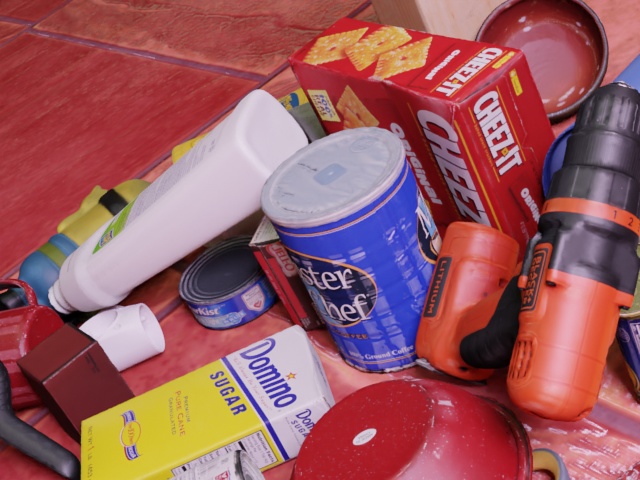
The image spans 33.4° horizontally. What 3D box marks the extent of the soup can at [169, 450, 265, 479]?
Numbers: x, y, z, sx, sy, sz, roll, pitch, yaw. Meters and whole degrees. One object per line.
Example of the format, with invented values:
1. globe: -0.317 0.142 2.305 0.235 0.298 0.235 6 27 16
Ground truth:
1. soup can: -0.080 0.178 0.648 0.102 0.068 0.068 -25 31 2

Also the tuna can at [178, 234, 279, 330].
1. tuna can: -0.072 0.035 0.884 0.086 0.033 0.086 -19 32 12

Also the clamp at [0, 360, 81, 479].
1. clamp: -0.268 0.146 0.800 0.120 0.039 0.171 -35 67 -13

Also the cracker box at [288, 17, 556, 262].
1. cracker box: 0.084 -0.072 0.799 0.072 0.164 0.214 -39 33 -15

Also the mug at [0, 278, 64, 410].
1. mug: -0.258 0.088 0.882 0.081 0.093 0.117 -12 67 15

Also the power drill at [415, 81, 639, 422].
1. power drill: 0.122 0.013 0.624 0.188 0.057 0.184 146 143 -75

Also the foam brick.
1. foam brick: -0.182 0.112 0.812 0.053 0.078 0.051 -40 32 -23

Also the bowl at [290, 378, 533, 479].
1. bowl: 0.038 0.132 0.615 0.162 0.055 0.162 -27 27 15

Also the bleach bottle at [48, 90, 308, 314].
1. bleach bottle: -0.126 -0.015 0.857 0.251 0.068 0.102 -34 20 28

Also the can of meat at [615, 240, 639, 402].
1. can of meat: 0.198 0.038 0.629 0.057 0.084 0.102 -17 33 17

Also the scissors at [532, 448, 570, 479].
1. scissors: 0.090 0.181 0.562 0.096 0.016 0.201 -21 31 20

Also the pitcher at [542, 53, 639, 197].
1. pitcher: 0.268 -0.094 0.721 0.149 0.145 0.242 6 41 42

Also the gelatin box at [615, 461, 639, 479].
1. gelatin box: 0.177 0.146 0.538 0.089 0.030 0.073 -31 32 -5

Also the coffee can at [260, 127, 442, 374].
1. coffee can: 0.033 0.008 0.742 0.103 0.140 0.103 -19 32 12

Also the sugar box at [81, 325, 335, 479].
1. sugar box: -0.078 0.130 0.738 0.176 0.048 0.093 -27 31 2

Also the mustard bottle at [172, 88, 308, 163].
1. mustard bottle: -0.048 -0.100 1.041 0.191 0.058 0.096 -25 25 2

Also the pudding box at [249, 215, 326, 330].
1. pudding box: -0.005 0.001 0.831 0.039 0.090 0.113 -10 35 26

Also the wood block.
1. wood block: 0.106 -0.214 0.950 0.090 0.206 0.091 -35 32 -14
